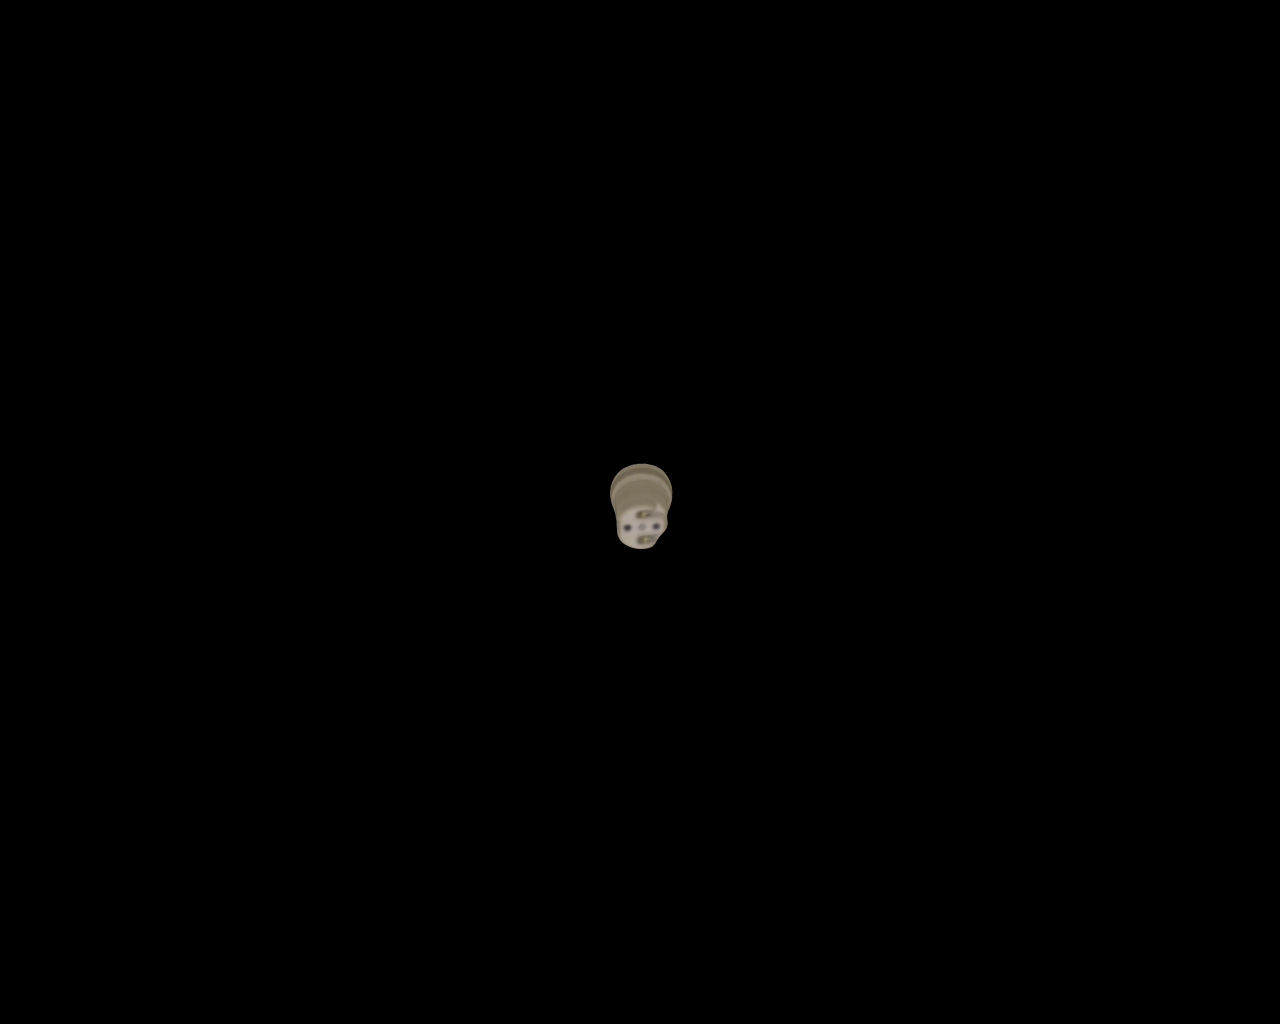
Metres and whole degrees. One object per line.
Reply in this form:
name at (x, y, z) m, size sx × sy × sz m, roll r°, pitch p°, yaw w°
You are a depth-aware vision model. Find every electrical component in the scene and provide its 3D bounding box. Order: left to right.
electrical component at (0.001, -0.003, 0.650) m, size 0.040 × 0.040 × 0.046 m, roll 0°, pitch 32°, yaw 0°
